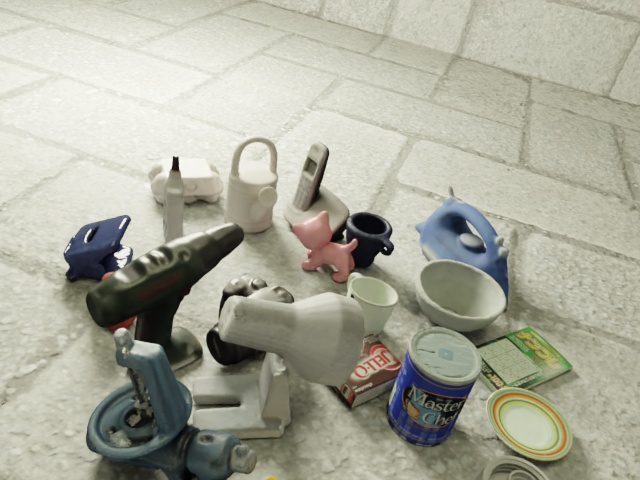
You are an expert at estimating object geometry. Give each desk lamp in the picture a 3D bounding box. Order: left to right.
[{"bbox_3d":[-0.060,0.161,0.754,0.203,0.213,0.117,1,36,-15],"label":"desk lamp"}]

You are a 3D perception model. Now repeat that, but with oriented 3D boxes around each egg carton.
[{"bbox_3d":[-0.284,-0.124,1.215,0.151,0.069,0.107,-4,38,-23],"label":"egg carton"}]

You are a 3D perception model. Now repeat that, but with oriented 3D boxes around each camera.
[{"bbox_3d":[-0.115,0.123,0.890,0.142,0.101,0.137,35,41,30],"label":"camera"}]

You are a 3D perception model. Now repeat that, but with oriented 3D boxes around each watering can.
[{"bbox_3d":[-0.129,-0.115,1.140,0.172,0.194,0.101,36,41,30],"label":"watering can"}]

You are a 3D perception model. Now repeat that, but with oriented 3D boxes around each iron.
[{"bbox_3d":[0.309,0.009,1.147,0.119,0.141,0.257,-10,41,-29],"label":"iron"}]

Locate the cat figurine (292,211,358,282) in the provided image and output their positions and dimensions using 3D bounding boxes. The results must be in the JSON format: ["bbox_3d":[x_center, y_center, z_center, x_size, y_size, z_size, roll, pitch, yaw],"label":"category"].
[{"bbox_3d":[0.010,0.004,1.082,0.127,0.118,0.067,18,35,8],"label":"cat figurine"}]

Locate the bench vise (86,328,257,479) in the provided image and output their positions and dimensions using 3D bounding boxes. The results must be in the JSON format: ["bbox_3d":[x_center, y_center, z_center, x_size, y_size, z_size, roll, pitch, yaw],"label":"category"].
[{"bbox_3d":[-0.170,0.196,0.664,0.207,0.220,0.121,8,35,-6],"label":"bench vise"}]

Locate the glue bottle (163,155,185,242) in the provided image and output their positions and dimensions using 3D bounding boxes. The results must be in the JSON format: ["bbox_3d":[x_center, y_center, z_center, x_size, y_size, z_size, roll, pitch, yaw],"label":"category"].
[{"bbox_3d":[-0.270,-0.079,1.064,0.037,0.173,0.078,-2,37,-19],"label":"glue bottle"}]

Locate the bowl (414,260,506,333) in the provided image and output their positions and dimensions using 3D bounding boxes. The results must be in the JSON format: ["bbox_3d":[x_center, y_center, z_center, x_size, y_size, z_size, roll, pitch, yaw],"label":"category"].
[{"bbox_3d":[0.244,0.113,1.039,0.167,0.075,0.167,8,35,-6],"label":"bowl"}]

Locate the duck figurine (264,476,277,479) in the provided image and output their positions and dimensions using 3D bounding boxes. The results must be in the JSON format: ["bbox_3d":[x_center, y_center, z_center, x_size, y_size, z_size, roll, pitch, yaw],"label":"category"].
[{"bbox_3d":[-0.035,0.316,0.654,0.104,0.086,0.078,35,41,30],"label":"duck figurine"}]

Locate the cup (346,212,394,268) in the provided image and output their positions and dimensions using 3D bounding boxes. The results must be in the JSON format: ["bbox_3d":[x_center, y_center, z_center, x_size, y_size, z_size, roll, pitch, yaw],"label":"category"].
[{"bbox_3d":[0.097,0.013,1.116,0.092,0.095,0.117,-15,43,-34],"label":"cup"}]

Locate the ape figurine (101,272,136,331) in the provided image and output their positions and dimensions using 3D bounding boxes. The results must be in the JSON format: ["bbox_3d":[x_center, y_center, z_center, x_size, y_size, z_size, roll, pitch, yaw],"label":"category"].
[{"bbox_3d":[-0.316,0.088,0.885,0.078,0.092,0.076,1,36,-15],"label":"ape figurine"}]

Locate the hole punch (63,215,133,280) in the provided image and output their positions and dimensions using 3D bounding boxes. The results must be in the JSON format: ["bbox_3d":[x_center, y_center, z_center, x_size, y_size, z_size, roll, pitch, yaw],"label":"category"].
[{"bbox_3d":[-0.379,0.009,0.978,0.101,0.091,0.108,8,35,-6],"label":"hole punch"}]

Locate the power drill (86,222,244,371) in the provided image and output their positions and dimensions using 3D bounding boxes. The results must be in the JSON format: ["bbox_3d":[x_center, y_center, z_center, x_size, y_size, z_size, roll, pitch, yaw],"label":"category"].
[{"bbox_3d":[-0.211,0.089,0.814,0.230,0.208,0.075,-23,48,-40],"label":"power drill"}]

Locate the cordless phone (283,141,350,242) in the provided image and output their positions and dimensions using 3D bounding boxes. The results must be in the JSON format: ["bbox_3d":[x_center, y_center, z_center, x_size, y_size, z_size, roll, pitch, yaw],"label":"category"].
[{"bbox_3d":[0.002,-0.093,1.158,0.094,0.185,0.147,-19,45,-37],"label":"cordless phone"}]
